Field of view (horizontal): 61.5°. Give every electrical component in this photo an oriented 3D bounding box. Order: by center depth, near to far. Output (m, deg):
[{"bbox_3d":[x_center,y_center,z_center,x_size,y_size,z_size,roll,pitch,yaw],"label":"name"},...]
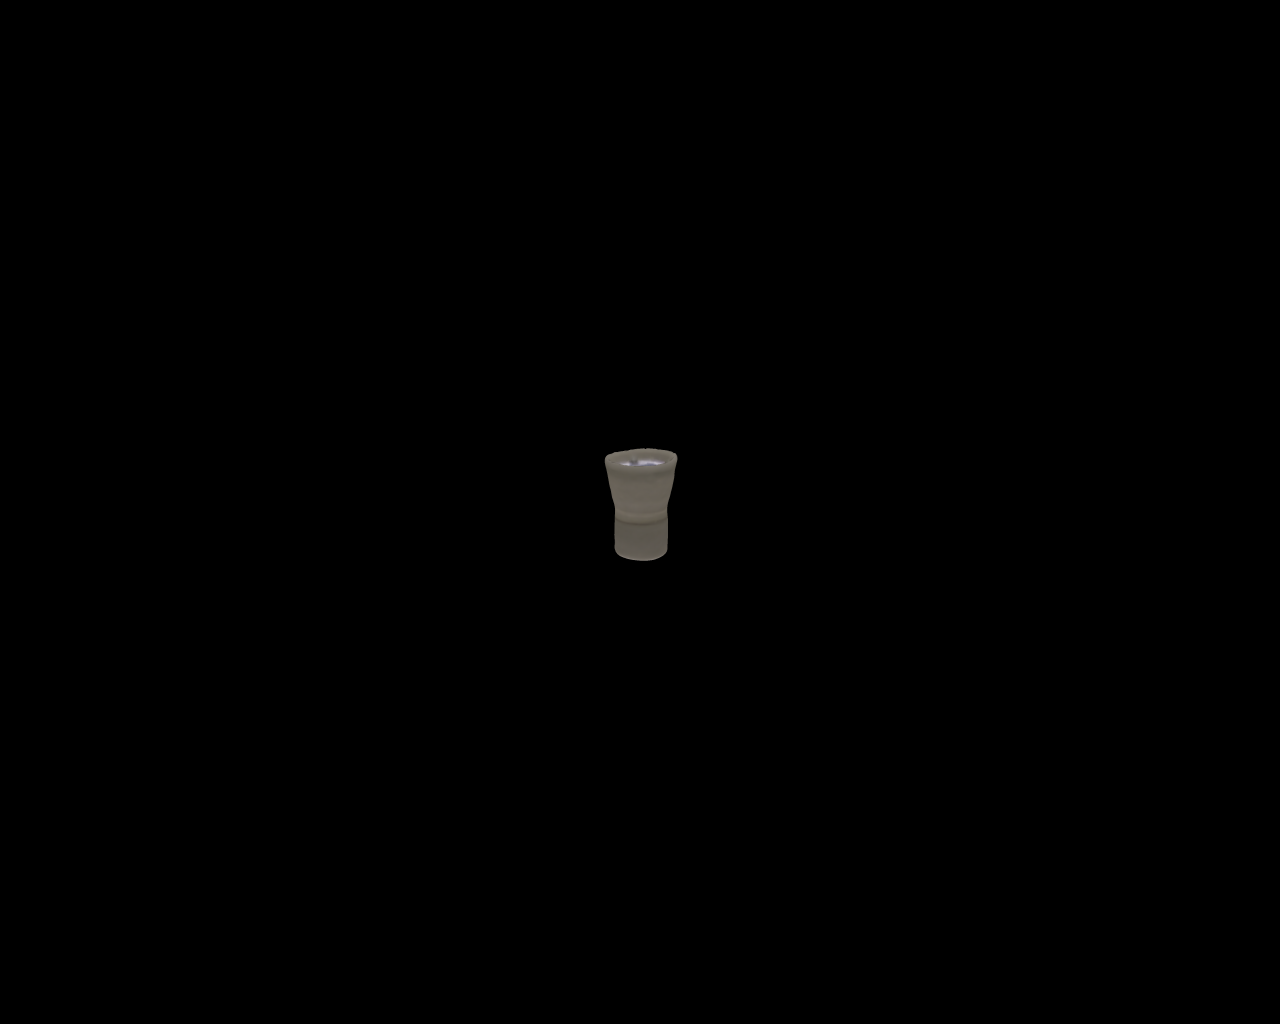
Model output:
[{"bbox_3d":[0.001,-0.003,0.650,0.044,0.065,0.044,0,18,0],"label":"electrical component"}]
